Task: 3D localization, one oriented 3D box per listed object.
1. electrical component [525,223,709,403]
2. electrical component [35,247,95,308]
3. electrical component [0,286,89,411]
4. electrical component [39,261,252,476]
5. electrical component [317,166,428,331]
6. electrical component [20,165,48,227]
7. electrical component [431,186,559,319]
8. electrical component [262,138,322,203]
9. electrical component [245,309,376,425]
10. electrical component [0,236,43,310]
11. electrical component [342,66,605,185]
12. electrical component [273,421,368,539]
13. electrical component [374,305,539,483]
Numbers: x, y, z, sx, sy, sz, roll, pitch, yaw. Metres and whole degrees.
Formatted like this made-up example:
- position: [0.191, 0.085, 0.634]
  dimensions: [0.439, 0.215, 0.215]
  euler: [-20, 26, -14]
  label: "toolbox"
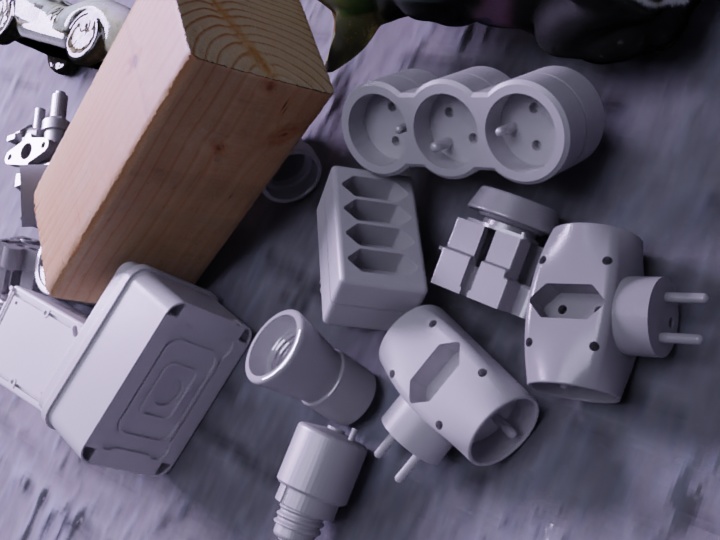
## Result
- position: [0.121, 0.021, 0.496]
  dimensions: [0.079, 0.043, 0.077]
  euler: [1, 73, 37]
  label: "electrical component"
- position: [-0.187, -0.002, 0.740]
  dimensions: [0.055, 0.047, 0.055]
  euler: [-15, 63, 33]
  label: "electrical component"
- position: [-0.196, 0.060, 0.717]
  dimensions: [0.096, 0.061, 0.061]
  euler: [23, 87, 33]
  label: "electrical component"
- position: [-0.131, 0.060, 0.651]
  dimensions: [0.057, 0.078, 0.113]
  euler: [35, 94, 38]
  label: "electrical component"
- position: [0.000, 0.000, 0.592]
  dimensions: [0.075, 0.047, 0.083]
  euler: [113, 159, -47]
  label: "electrical component"
- position: [-0.196, -0.052, 0.754]
  dimensions: [0.043, 0.081, 0.043]
  euler: [178, 90, -72]
  label: "electrical component"
- position: [0.072, -0.010, 0.546]
  dimensions: [0.066, 0.048, 0.055]
  euler: [23, 94, 41]
  label: "electrical component"
- position: [-0.050, -0.071, 0.669]
  dimensions: [0.040, 0.040, 0.046]
  euler: [-44, 46, 15]
  label: "electrical component"
- position: [-0.023, 0.056, 0.578]
  dimensions: [0.044, 0.065, 0.044]
  euler: [-34, 36, 29]
  label: "electrical component"
- position: [-0.241, 0.008, 0.771]
  dimensions: [0.048, 0.066, 0.055]
  euler: [14, 98, 8]
  label: "electrical component"
- position: [0.065, -0.082, 0.570]
  dimensions: [0.138, 0.074, 0.052]
  euler: [7, 113, 38]
  label: "electrical component"
- position: [-0.026, 0.117, 0.571]
  dimensions: [0.040, 0.040, 0.078]
  euler: [17, 83, 41]
  label: "electrical component"
- position: [0.037, 0.070, 0.540]
  dimensions: [0.079, 0.043, 0.077]
  euler: [-52, 50, 8]
  label: "electrical component"
